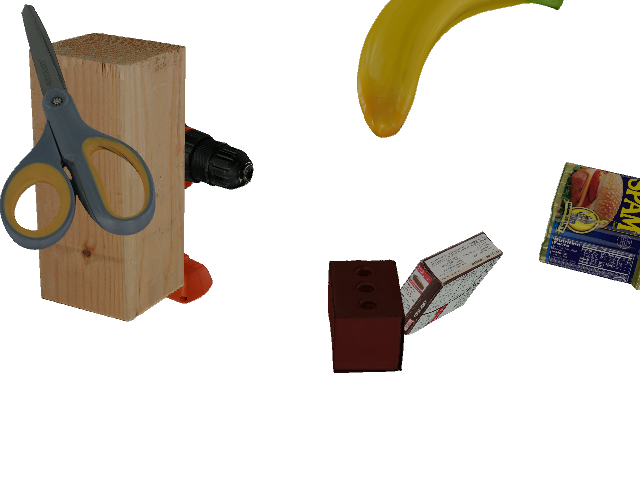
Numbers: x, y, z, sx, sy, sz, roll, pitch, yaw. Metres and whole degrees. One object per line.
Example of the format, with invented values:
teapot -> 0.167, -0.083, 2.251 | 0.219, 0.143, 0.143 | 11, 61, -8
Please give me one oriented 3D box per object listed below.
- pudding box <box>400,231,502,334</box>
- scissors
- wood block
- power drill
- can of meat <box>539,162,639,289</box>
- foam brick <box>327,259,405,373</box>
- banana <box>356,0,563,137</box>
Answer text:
pudding box -> 0.130, 0.045, 1.127 | 0.113, 0.039, 0.090 | -24, -27, -44
scissors -> -0.171, -0.067, 0.642 | 0.096, 0.202, 0.016 | -31, -31, -19
wood block -> -0.168, -0.053, 0.857 | 0.091, 0.206, 0.090 | 13, 24, 21
power drill -> -0.149, -0.032, 1.092 | 0.185, 0.188, 0.057 | 20, 32, 27
can of meat -> 0.235, -0.015, 0.891 | 0.084, 0.057, 0.102 | 14, 45, 15
foam brick -> 0.033, 0.056, 0.798 | 0.053, 0.051, 0.078 | -2, 31, -2
banana -> 0.071, -0.128, 0.631 | 0.070, 0.037, 0.197 | 33, 52, 23
